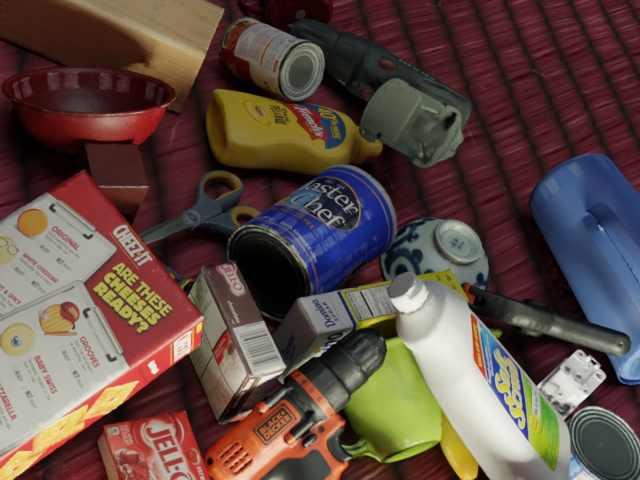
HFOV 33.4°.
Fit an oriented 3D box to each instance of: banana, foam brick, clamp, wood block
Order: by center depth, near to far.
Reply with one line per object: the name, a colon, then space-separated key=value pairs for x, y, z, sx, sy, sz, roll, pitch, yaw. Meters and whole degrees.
foam brick: x=-0.196 y=-0.046 z=0.979 sx=0.052 sy=0.078 sz=0.051 roll=0 pitch=56 yaw=-28
banana: x=0.137 y=0.137 z=1.031 sx=0.069 sy=0.037 sz=0.197 roll=27 pitch=46 yaw=-5
clamp: x=0.217 y=0.080 z=1.085 sx=0.171 sy=0.120 sz=0.039 roll=19 pitch=82 yaw=-7
wood block: x=-0.217 y=-0.226 z=1.107 sx=0.206 sy=0.091 sz=0.090 roll=23 pitch=47 yaw=-10

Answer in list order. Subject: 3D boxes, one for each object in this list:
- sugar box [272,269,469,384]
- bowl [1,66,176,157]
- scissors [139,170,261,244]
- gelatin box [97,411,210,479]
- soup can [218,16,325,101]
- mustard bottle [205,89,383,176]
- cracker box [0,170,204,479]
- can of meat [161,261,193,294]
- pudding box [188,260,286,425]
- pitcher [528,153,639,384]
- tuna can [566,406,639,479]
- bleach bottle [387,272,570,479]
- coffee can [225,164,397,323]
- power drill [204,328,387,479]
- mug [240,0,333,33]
sugar box: x=0.044 y=0.080 z=0.991 sx=0.175 sy=0.093 sz=0.048 roll=-12 pitch=60 yaw=-34
bowl: x=-0.219 y=-0.119 z=1.016 sx=0.162 sy=0.055 sz=0.162 roll=5 pitch=23 yaw=-2
scissors: x=-0.105 y=-0.009 z=1.007 sx=0.096 sy=0.016 sz=0.201 roll=40 pitch=31 yaw=-4
gelatin box: x=-0.131 y=0.185 z=0.856 sx=0.073 sy=0.030 sz=0.089 roll=-5 pitch=57 yaw=-31
soup can: x=-0.052 y=-0.196 z=1.157 sx=0.068 sy=0.068 sz=0.102 roll=-22 pitch=38 yaw=-39
mustard bottle: x=-0.021 y=-0.109 z=1.135 sx=0.191 sy=0.058 sz=0.096 roll=6 pitch=39 yaw=-25
cracker box: x=-0.223 y=0.072 z=0.829 sx=0.213 sy=0.072 sz=0.164 roll=-35 pitch=74 yaw=-21
can of meat: x=-0.175 y=0.048 z=0.928 sx=0.084 sy=0.058 sz=0.102 roll=36 pitch=45 yaw=8
pudding box: x=-0.081 y=0.088 z=0.920 sx=0.039 sy=0.090 sz=0.113 roll=-9 pitch=59 yaw=-31
pitcher: x=0.325 y=0.020 z=1.155 sx=0.144 sy=0.149 sz=0.243 roll=-4 pitch=53 yaw=-31
tuna can: x=0.273 y=0.209 z=1.045 sx=0.086 sy=0.034 sz=0.086 roll=14 pitch=49 yaw=-17
bleach bottle: x=0.135 y=0.127 z=0.934 sx=0.250 sy=0.068 sz=0.102 roll=50 pitch=37 yaw=-29
coffee can: x=-0.007 y=0.001 z=1.021 sx=0.103 sy=0.103 sz=0.140 roll=44 pitch=47 yaw=11
power drill: x=0.027 y=0.188 z=0.875 sx=0.184 sy=0.057 sz=0.188 roll=-40 pitch=76 yaw=-9
mug: x=-0.038 y=-0.296 z=1.269 sx=0.117 sy=0.093 sz=0.081 roll=-6 pitch=57 yaw=6
